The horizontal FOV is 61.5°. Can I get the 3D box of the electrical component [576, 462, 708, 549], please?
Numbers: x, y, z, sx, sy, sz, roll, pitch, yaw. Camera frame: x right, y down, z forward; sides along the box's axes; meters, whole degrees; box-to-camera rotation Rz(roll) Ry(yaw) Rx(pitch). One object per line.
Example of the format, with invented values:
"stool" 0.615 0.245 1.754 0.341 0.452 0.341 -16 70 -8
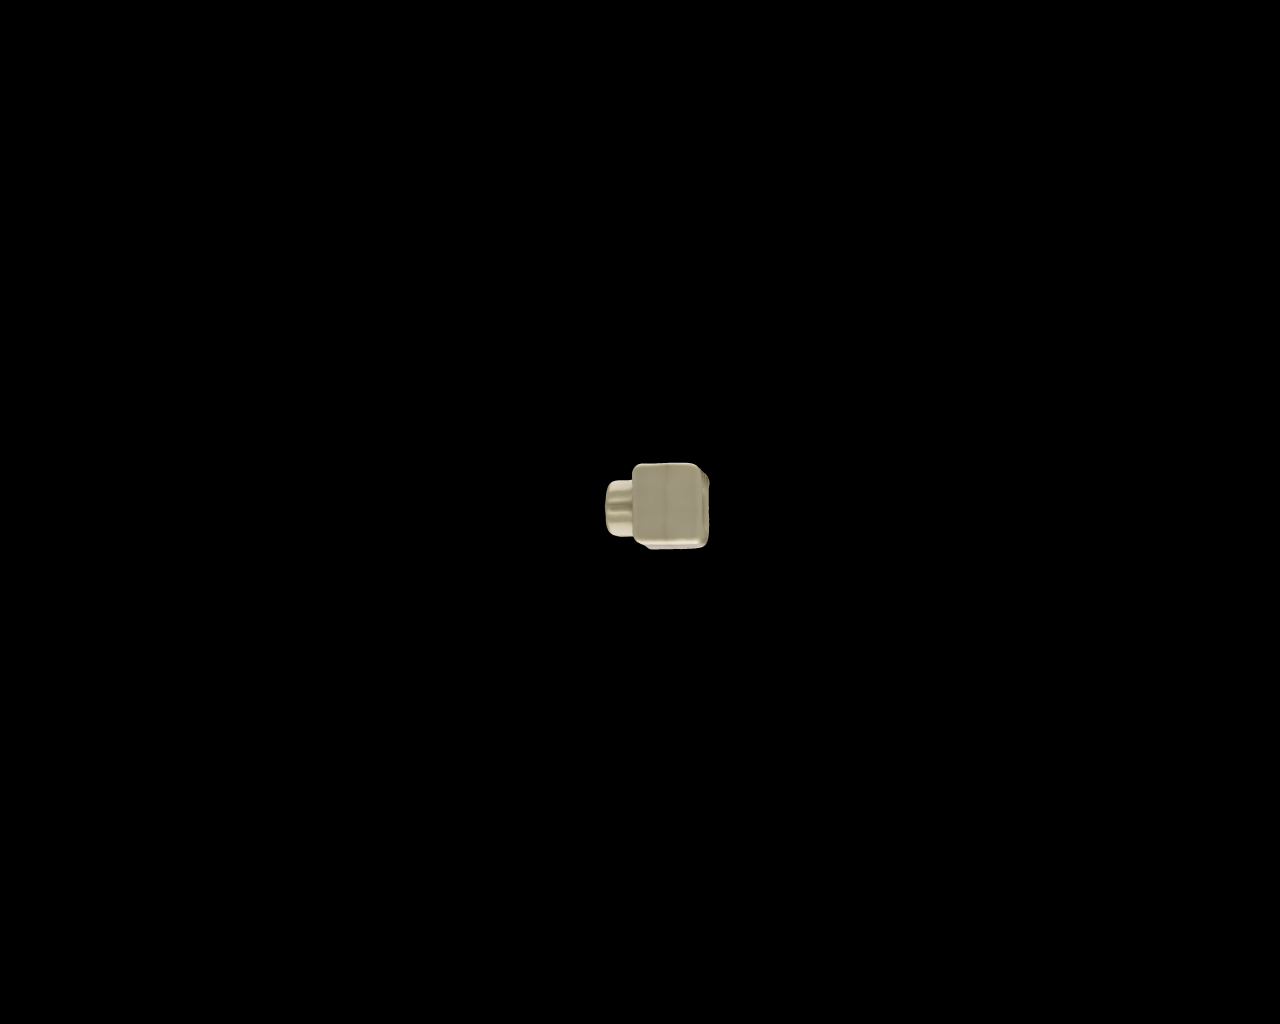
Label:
"electrical component" 0.001 -0.003 0.650 0.077 0.047 0.065 -1 -4 7
